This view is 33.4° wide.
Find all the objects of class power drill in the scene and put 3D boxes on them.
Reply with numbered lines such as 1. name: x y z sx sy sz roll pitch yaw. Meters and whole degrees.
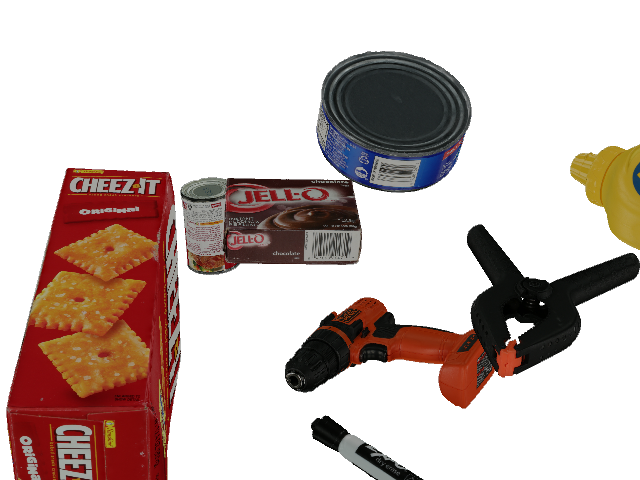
1. power drill: 0.076 0.120 1.113 0.188 0.057 0.184 11 26 27

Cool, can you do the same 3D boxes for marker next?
1. marker: 0.041 0.155 0.727 0.121 0.020 0.020 29 16 31

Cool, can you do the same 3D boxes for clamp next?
1. clamp: 0.182 0.049 0.963 0.165 0.036 0.209 15 34 25

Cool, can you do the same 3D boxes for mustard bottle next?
1. mustard bottle: 0.239 -0.018 0.663 0.096 0.058 0.192 -29 38 -32

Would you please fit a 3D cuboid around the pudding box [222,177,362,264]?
1. pudding box: -0.025 -0.017 0.899 0.113 0.039 0.090 2 31 -5

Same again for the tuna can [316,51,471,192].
1. tuna can: 0.041 -0.068 0.611 0.086 0.086 0.034 0 -40 -9

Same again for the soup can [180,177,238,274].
1. soup can: -0.135 -0.018 1.312 0.068 0.102 0.068 -2 26 1

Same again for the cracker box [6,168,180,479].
1. cracker box: -0.116 0.082 0.593 0.072 0.164 0.213 1 33 -5
